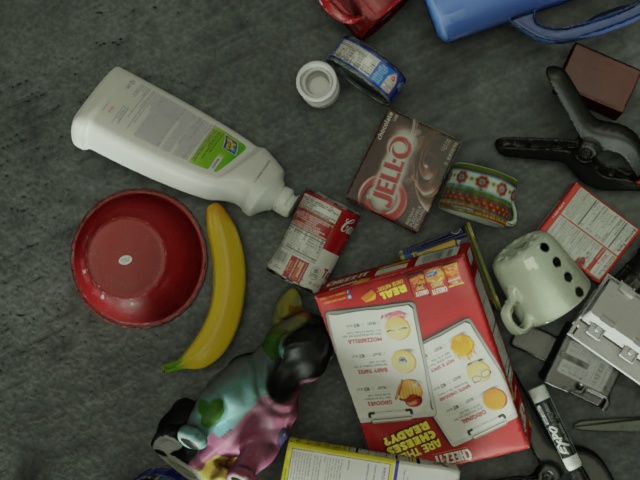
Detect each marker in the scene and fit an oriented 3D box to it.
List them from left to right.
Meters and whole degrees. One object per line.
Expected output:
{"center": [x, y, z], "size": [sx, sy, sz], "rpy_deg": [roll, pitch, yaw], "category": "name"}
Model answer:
{"center": [0.255, 0.211, 1.125], "size": [0.020, 0.020, 0.121], "rpy_deg": [-25, 80, 4], "category": "marker"}

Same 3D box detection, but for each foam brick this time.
{"center": [0.297, -0.170, 1.149], "size": [0.078, 0.053, 0.051], "rpy_deg": [25, 91, 6], "category": "foam brick"}

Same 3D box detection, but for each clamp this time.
{"center": [0.243, 0.242, 1.149], "size": [0.210, 0.036, 0.164], "rpy_deg": [22, 89, 7], "category": "clamp"}
{"center": [0.276, -0.098, 1.145], "size": [0.171, 0.039, 0.120], "rpy_deg": [38, 136, -5], "category": "clamp"}

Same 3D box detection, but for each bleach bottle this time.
{"center": [-0.141, -0.091, 1.179], "size": [0.251, 0.068, 0.102], "rpy_deg": [29, 65, 5], "category": "bleach bottle"}

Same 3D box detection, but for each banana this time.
{"center": [-0.115, 0.060, 1.183], "size": [0.069, 0.037, 0.198], "rpy_deg": [18, 82, -25], "category": "banana"}

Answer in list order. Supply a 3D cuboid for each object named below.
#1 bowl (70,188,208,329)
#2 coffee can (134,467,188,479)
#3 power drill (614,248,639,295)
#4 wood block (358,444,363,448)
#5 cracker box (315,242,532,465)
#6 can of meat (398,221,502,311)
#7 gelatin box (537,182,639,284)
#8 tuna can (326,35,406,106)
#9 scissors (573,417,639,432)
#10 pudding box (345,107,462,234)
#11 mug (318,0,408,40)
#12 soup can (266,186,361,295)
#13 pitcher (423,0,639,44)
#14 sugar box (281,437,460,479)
{"center": [-0.210, 0.021, 1.195], "size": [0.162, 0.055, 0.162], "rpy_deg": [0, 88, 6], "category": "bowl"}
{"center": [-0.183, 0.305, 1.138], "size": [0.103, 0.140, 0.103], "rpy_deg": [0, 88, 6], "category": "coffee can"}
{"center": [0.426, 0.054, 1.126], "size": [0.184, 0.057, 0.187], "rpy_deg": [-43, 85, 6], "category": "power drill"}
{"center": [0.066, 0.333, 1.138], "size": [0.091, 0.090, 0.206], "rpy_deg": [-36, 85, 3], "category": "wood block"}
{"center": [0.109, 0.125, 1.106], "size": [0.164, 0.072, 0.214], "rpy_deg": [-17, 99, 18], "category": "cracker box"}
{"center": [0.140, 0.042, 1.156], "size": [0.084, 0.057, 0.102], "rpy_deg": [-21, 86, 6], "category": "can of meat"}
{"center": [0.288, -0.007, 1.156], "size": [0.089, 0.030, 0.073], "rpy_deg": [37, 92, 4], "category": "gelatin box"}
{"center": [0.051, -0.184, 1.159], "size": [0.086, 0.086, 0.034], "rpy_deg": [36, 90, 6], "category": "tuna can"}
{"center": [0.382, 0.179, 1.147], "size": [0.202, 0.016, 0.096], "rpy_deg": [12, 88, 6], "category": "scissors"}
{"center": [0.092, -0.076, 1.174], "size": [0.090, 0.039, 0.113], "rpy_deg": [26, 91, 7], "category": "pudding box"}
{"center": [0.041, -0.268, 1.153], "size": [0.081, 0.117, 0.093], "rpy_deg": [49, 132, 0], "category": "mug"}
{"center": [-0.008, 0.001, 1.167], "size": [0.068, 0.068, 0.102], "rpy_deg": [27, 91, 6], "category": "soup can"}
{"center": [0.227, -0.291, 1.126], "size": [0.243, 0.145, 0.149], "rpy_deg": [-21, 43, 8], "category": "pitcher"}
{"center": [0.047, 0.259, 1.074], "size": [0.176, 0.048, 0.093], "rpy_deg": [10, 88, 2], "category": "sugar box"}
